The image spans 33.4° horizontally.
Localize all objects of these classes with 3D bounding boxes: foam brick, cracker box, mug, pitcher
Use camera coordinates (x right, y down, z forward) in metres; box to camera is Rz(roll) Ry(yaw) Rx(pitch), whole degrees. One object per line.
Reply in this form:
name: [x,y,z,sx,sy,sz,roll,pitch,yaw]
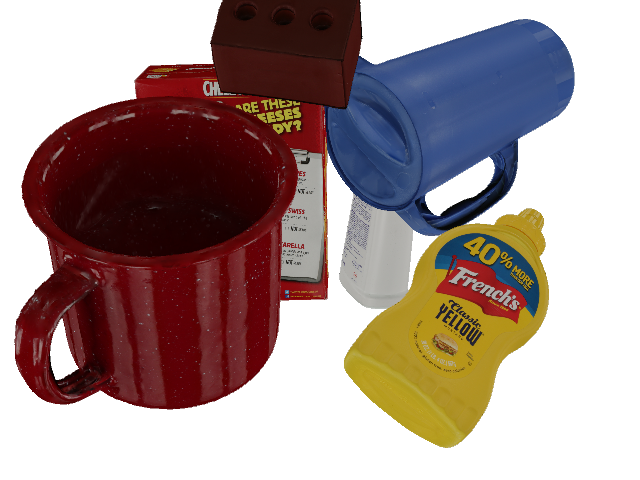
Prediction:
foam brick: [-0.018,-0.114,0.612,0.078,0.053,0.051,8,-23,9]
cracker box: [-0.075,-0.053,0.978,0.164,0.214,0.072,-1,22,2]
mug: [-0.062,0.014,0.381,0.093,0.081,0.117,23,46,22]
pitcher: [0.134,-0.120,1.025,0.242,0.149,0.145,-26,46,-32]

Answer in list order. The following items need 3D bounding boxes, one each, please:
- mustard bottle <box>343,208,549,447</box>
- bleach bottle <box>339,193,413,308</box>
mustard bottle: [0.105,0.045,0.748,0.096,0.191,0.058,37,-31,7]
bleach bottle: [0.076,-0.054,1.242,0.068,0.251,0.103,-2,22,-23]
